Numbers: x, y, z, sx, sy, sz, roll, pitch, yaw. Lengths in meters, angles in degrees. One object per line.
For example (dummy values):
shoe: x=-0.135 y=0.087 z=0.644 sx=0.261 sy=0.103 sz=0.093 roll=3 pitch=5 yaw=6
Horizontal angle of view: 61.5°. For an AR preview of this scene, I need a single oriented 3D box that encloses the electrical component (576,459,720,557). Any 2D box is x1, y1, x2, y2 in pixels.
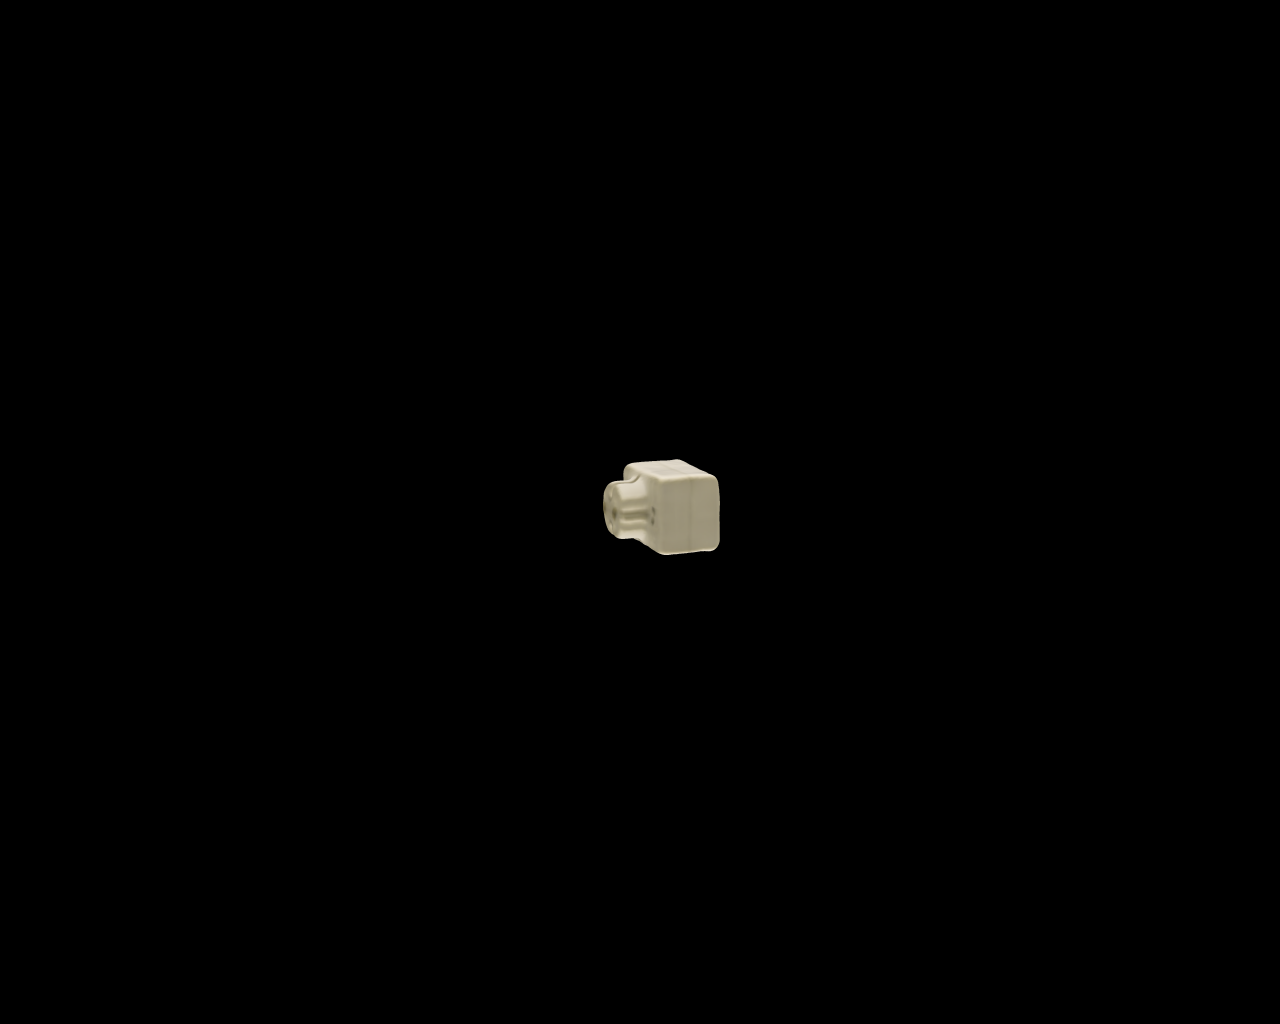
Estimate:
electrical component: x=0.001 y=-0.003 z=0.650 sx=0.077 sy=0.047 sz=0.066 roll=-4 pitch=13 yaw=-19
